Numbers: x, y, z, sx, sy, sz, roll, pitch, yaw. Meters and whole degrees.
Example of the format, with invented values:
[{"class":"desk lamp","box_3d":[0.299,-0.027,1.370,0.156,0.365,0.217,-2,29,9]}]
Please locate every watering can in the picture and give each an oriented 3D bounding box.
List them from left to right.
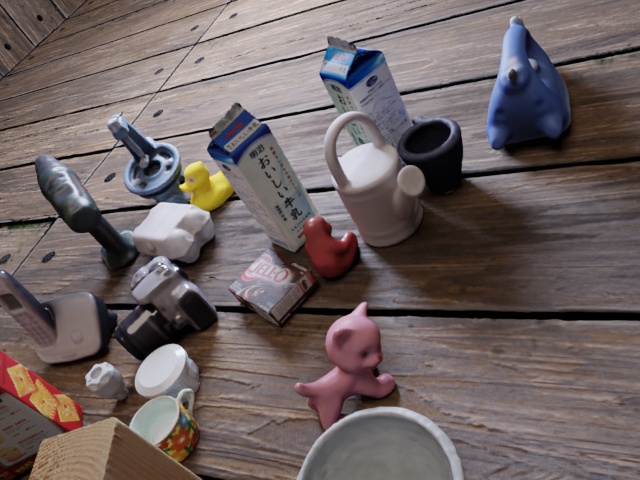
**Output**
[{"class":"watering can","box_3d":[0.072,-0.089,0.784,0.172,0.195,0.101,1,50,34]}]

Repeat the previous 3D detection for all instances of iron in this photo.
[{"class":"iron","box_3d":[0.298,-0.255,0.852,0.118,0.142,0.258,-8,45,26]}]

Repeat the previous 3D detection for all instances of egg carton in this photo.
[{"class":"egg carton","box_3d":[-0.264,-0.012,1.023,0.149,0.070,0.107,6,52,37]}]

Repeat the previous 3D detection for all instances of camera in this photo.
[{"class":"camera","box_3d":[-0.254,0.102,0.871,0.137,0.101,0.142,-45,41,-16]}]

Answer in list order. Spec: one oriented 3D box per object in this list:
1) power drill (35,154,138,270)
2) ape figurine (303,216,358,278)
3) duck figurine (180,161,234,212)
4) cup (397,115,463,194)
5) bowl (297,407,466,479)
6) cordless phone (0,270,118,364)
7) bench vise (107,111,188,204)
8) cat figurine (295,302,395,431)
[{"class":"power drill","box_3d":[-0.432,-0.048,1.060,0.076,0.209,0.228,-42,40,-12]},{"class":"ape figurine","box_3d":[0.007,0.003,0.812,0.077,0.092,0.076,7,53,38]},{"class":"duck figurine","box_3d":[-0.216,-0.111,1.082,0.104,0.086,0.077,-40,40,-10]},{"class":"cup","box_3d":[0.166,-0.123,0.837,0.091,0.095,0.117,-25,40,9]},{"class":"bowl","box_3d":[0.062,0.247,0.533,0.167,0.075,0.167,-18,41,17]},{"class":"cordless phone","box_3d":[-0.432,0.111,0.911,0.147,0.186,0.094,-16,42,19]},{"class":"bench vise","box_3d":[-0.351,-0.162,1.117,0.121,0.220,0.206,-44,40,-14]},{"class":"cat figurine","box_3d":[0.026,0.137,0.639,0.128,0.118,0.067,-40,40,-10]}]
